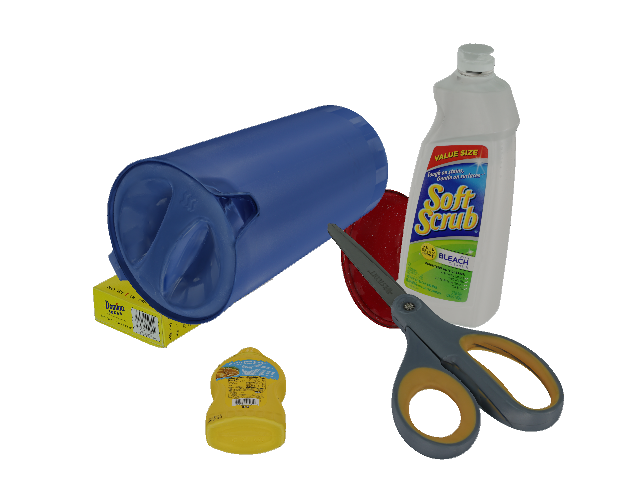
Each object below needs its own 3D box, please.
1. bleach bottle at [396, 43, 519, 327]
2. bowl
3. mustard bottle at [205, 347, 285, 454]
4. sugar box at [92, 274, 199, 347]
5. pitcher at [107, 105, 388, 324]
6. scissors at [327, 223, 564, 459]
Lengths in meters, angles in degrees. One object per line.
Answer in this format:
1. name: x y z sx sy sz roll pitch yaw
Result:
1. bleach bottle: 0.120 -0.050 0.945 0.103 0.251 0.068 17 32 28
2. bowl: 0.099 0.019 1.213 0.161 0.162 0.055 0 -6 -42
3. mustard bottle: -0.092 0.191 1.347 0.096 0.058 0.191 -2 26 -1
4. sugar box: -0.136 0.042 1.086 0.093 0.048 0.175 19 34 29
5. pitcher: -0.057 -0.032 0.898 0.149 0.145 0.242 28 34 26
6. scissors: 0.041 0.054 0.595 0.096 0.016 0.202 -33 46 -29
